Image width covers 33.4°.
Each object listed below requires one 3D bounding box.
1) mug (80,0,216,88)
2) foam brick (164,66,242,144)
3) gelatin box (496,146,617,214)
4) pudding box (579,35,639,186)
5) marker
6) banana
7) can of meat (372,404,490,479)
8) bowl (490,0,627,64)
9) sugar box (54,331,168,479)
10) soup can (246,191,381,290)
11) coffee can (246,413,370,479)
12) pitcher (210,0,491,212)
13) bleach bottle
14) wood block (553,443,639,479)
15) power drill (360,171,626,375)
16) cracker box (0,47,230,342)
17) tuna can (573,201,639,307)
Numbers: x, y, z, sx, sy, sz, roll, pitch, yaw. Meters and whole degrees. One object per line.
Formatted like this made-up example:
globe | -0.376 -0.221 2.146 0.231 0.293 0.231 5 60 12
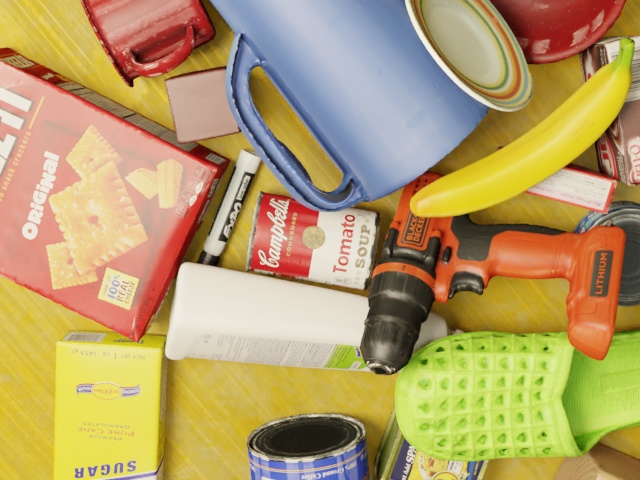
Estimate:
mug | -0.131 -0.171 0.834 0.081 0.117 0.093 -26 137 1
foam brick | -0.090 -0.110 0.858 0.051 0.078 0.053 -10 101 2
gelatin box | 0.187 -0.050 0.861 0.089 0.073 0.030 14 100 0
pudding box | 0.238 -0.103 0.841 0.039 0.090 0.113 -10 100 1
marker | -0.080 -0.019 0.905 0.020 0.020 0.121 23 101 -2
banana | 0.157 -0.072 0.792 0.198 0.037 0.069 -39 131 14
can of meat | 0.101 0.175 0.918 0.084 0.057 0.102 17 102 -4
bowl | 0.163 -0.219 0.817 0.162 0.055 0.162 17 132 20
sugar box | -0.183 0.170 0.933 0.093 0.048 0.176 4 100 1
soup can | -0.006 0.001 0.882 0.102 0.068 0.068 10 101 -1
coffee can | -0.005 0.231 0.909 0.103 0.103 0.140 -5 101 3
pitcher | 0.002 -0.149 0.803 0.145 0.149 0.242 -33 105 35
bleach bottle | 0.002 0.076 0.891 0.250 0.103 0.068 9 66 -8
wood block | 0.302 0.257 0.908 0.206 0.091 0.090 23 101 -2
power drill | 0.134 0.037 0.828 0.188 0.057 0.184 12 59 11
cracker box | -0.205 -0.038 0.880 0.213 0.072 0.164 27 100 -2
tuna can | 0.254 0.012 0.891 0.086 0.033 0.086 0 101 2
